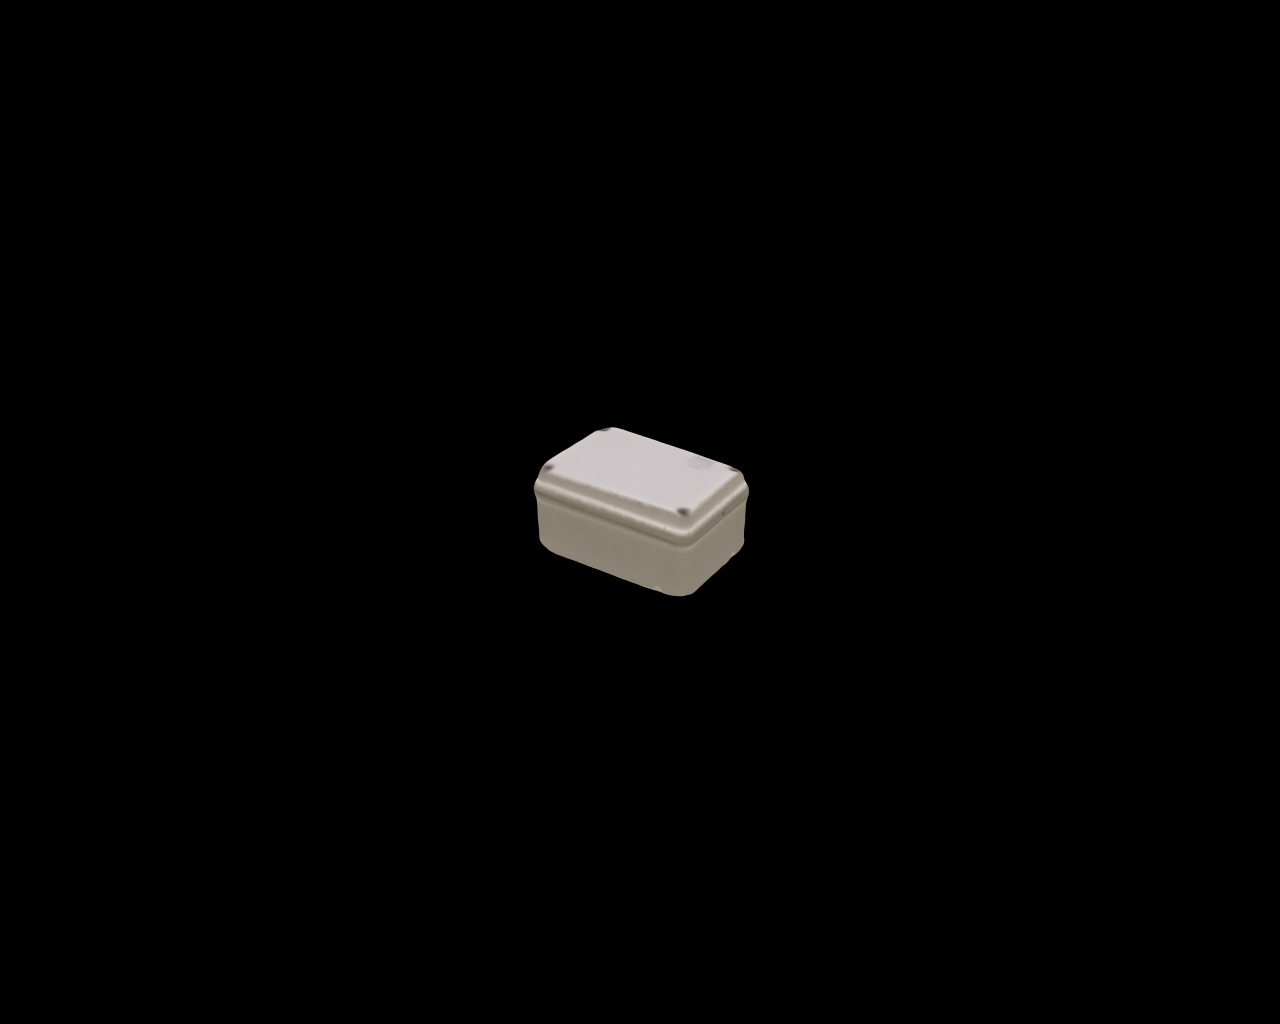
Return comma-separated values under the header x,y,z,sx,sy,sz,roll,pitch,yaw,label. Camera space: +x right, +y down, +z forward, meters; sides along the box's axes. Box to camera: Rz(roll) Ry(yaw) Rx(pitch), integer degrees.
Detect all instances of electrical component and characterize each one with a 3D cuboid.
x,y,z,sx,sy,sz,roll,pitch,yaw,label
0.001,-0.003,0.650,0.113,0.057,0.078,20,36,29,electrical component
